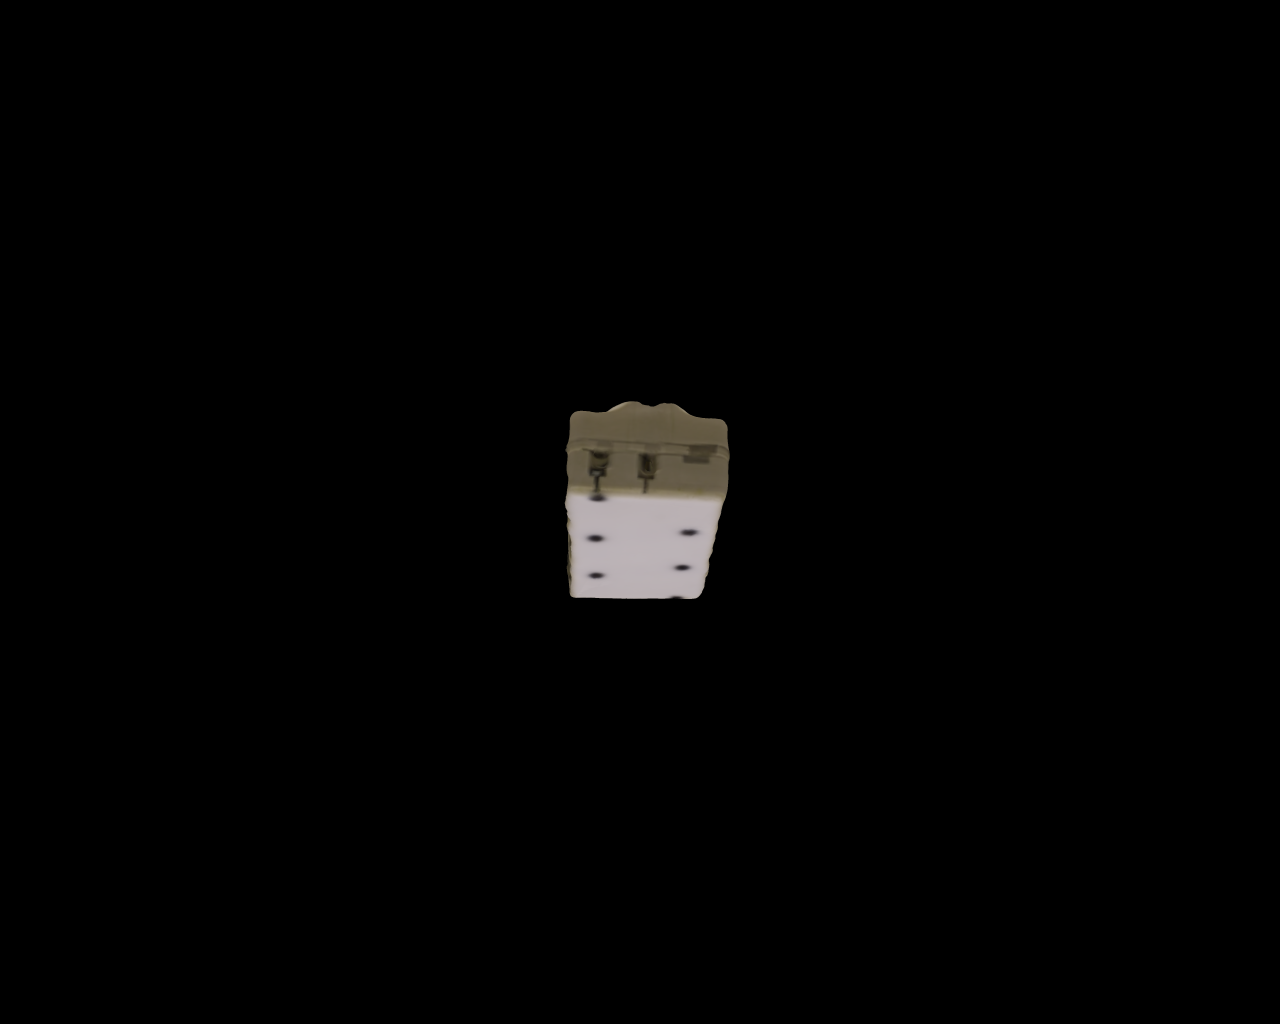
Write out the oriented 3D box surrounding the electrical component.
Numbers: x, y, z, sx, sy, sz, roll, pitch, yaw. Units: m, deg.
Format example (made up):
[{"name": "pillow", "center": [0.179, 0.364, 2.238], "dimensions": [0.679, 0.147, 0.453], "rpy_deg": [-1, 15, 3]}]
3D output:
[{"name": "electrical component", "center": [0.001, -0.003, 0.650], "dimensions": [0.089, 0.062, 0.150], "rpy_deg": [2, -27, -3]}]
